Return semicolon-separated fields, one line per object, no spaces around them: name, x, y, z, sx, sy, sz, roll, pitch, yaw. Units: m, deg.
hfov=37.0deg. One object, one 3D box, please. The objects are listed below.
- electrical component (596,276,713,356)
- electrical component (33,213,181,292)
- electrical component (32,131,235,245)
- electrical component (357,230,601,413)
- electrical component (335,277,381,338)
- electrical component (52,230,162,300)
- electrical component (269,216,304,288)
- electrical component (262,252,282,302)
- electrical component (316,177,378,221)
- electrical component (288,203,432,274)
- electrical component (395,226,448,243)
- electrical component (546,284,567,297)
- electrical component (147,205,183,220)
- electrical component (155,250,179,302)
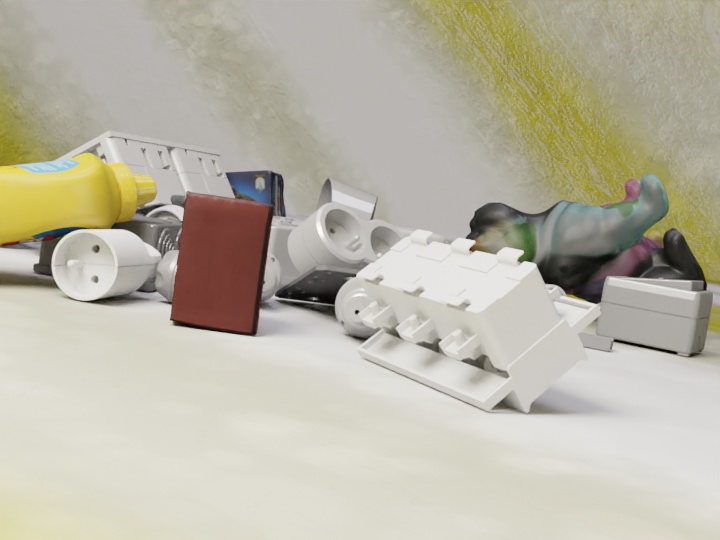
electrical component;0.246;0.033;0.919;0.096;0.061;0.062;11;5;28
electrical component;-0.179;-0.018;0.792;0.100;0.048;0.100;9;4;7
electrical component;-0.198;-0.062;0.936;0.105;0.060;0.186;-25;-7;19
electrical component;0.053;0.022;0.562;0.079;0.063;0.121;-37;24;-20
electrical component;0.004;0.023;0.683;0.040;0.040;0.078;10;4;8
electrical component;-0.159;-0.004;0.692;0.043;0.043;0.081;10;4;11
electrical component;-0.071;-0.016;0.930;0.109;0.056;0.109;4;7;-45
electrical component;-0.076;0.004;0.771;0.040;0.040;0.078;8;5;-15
electrical component;-0.019;-0.035;1.032;0.064;0.099;0.099;15;4;1
electrical component;0.000;0.000;0.847;0.138;0.052;0.074;19;-40;-35
electrical component;0.042;-0.011;1.068;0.061;0.061;0.096;8;5;-18
electrical component;0.143;0.031;0.889;0.040;0.040;0.046;6;0;-34
electrical component;-0.143;-0.022;0.870;0.078;0.058;0.057;13;3;29
electrical component;-0.101;0.008;0.706;0.061;0.035;0.035;13;5;13
